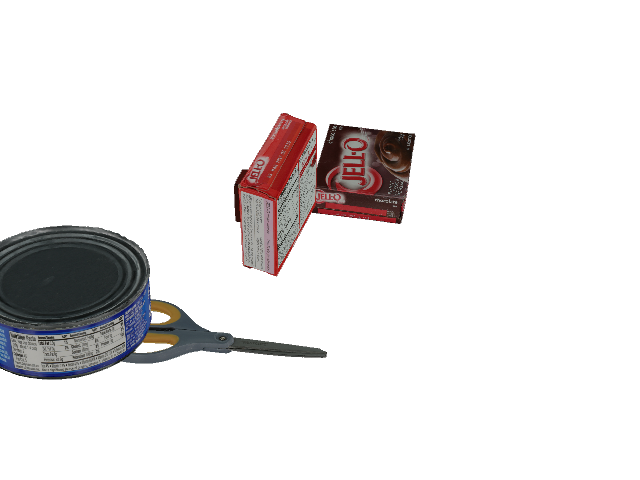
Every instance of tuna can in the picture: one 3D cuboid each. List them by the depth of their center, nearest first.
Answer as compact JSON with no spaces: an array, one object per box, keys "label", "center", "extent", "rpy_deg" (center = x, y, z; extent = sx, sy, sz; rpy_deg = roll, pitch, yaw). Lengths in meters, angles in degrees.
[{"label":"tuna can","center":[-0.125,0.029,0.518],"extent":[0.086,0.034,0.086],"rpy_deg":[1,32,-1]}]

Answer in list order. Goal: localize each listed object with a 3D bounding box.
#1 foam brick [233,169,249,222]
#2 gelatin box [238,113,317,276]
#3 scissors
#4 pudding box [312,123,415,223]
[{"label":"foam brick","center":[-0.067,-0.055,1.347],"extent":[0.078,0.053,0.051],"rpy_deg":[4,28,8]},{"label":"gelatin box","center":[-0.029,-0.031,0.736],"extent":[0.030,0.073,0.089],"rpy_deg":[18,-36,13]},{"label":"scissors","center":[-0.101,0.084,0.998],"extent":[0.201,0.016,0.096],"rpy_deg":[-2,32,-10]},{"label":"pudding box","center":[0.043,-0.067,1.056],"extent":[0.090,0.039,0.113],"rpy_deg":[8,38,5]}]
